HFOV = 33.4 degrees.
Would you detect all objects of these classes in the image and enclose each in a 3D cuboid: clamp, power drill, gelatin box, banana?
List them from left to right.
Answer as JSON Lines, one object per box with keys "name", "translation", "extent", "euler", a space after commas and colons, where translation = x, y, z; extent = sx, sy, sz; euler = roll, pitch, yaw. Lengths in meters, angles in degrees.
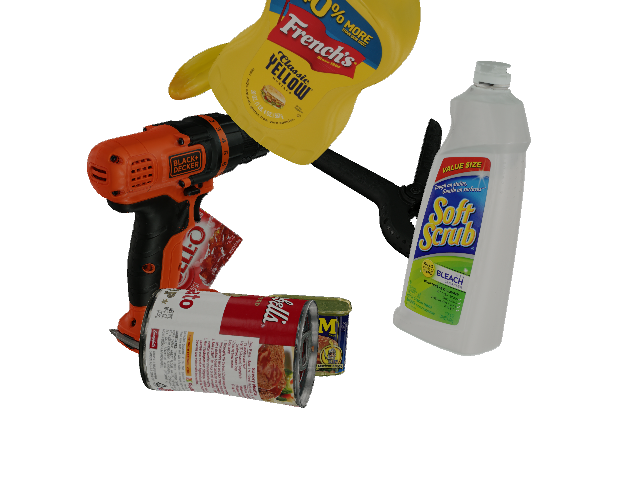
{"name": "gelatin box", "translation": [-0.136, 0.013, 1.109], "extent": [0.073, 0.089, 0.030], "euler": [37, -4, -31]}
{"name": "power drill", "translation": [-0.107, -0.009, 0.874], "extent": [0.057, 0.188, 0.184], "euler": [18, 26, 40]}
{"name": "banana", "translation": [-0.071, -0.178, 1.099], "extent": [0.197, 0.070, 0.037], "euler": [-7, -40, -29]}
{"name": "clamp", "translation": [0.085, -0.044, 1.139], "extent": [0.164, 0.210, 0.036], "euler": [-8, -36, -17]}

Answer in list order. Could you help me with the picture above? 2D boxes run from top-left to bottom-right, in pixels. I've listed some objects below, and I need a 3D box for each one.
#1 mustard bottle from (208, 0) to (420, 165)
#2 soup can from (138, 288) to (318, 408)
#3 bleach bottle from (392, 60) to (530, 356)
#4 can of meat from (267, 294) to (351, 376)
{"name": "mustard bottle", "translation": [0.007, -0.134, 0.670], "extent": [0.192, 0.096, 0.058], "euler": [-45, 2, 46]}
{"name": "soup can", "translation": [-0.057, 0.067, 0.679], "extent": [0.102, 0.068, 0.068], "euler": [5, 1, 10]}
{"name": "bleach bottle", "translation": [0.128, -0.032, 0.936], "extent": [0.067, 0.251, 0.103], "euler": [-11, 24, -42]}
{"name": "can of meat", "translation": [-0.017, 0.114, 1.275], "extent": [0.102, 0.084, 0.057], "euler": [3, 14, -3]}
